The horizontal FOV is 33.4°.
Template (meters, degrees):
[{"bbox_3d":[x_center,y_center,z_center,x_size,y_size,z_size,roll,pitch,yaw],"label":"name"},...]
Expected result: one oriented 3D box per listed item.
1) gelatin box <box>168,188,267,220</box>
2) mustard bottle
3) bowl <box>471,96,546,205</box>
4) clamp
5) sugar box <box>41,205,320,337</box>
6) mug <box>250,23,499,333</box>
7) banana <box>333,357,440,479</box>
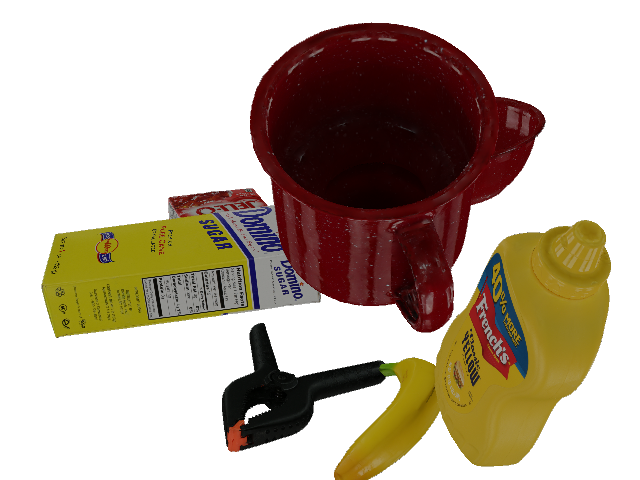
[{"bbox_3d":[-0.094,-0.022,1.015,0.089,0.030,0.073,-7,25,-19],"label":"gelatin box"},{"bbox_3d":[0.121,0.052,0.625,0.058,0.096,0.192,1,-36,-13],"label":"mustard bottle"},{"bbox_3d":[0.109,-0.070,0.896,0.162,0.055,0.162,-9,24,4],"label":"bowl"},{"bbox_3d":[-0.030,0.156,1.108,0.165,0.036,0.209,11,26,15],"label":"clamp"},{"bbox_3d":[-0.093,0.017,0.723,0.176,0.048,0.093,-10,24,-4],"label":"sugar box"},{"bbox_3d":[0.025,-0.016,0.425,0.093,0.117,0.081,-19,-30,-9],"label":"mug"},{"bbox_3d":[0.065,0.139,0.864,0.070,0.037,0.197,-31,7,22],"label":"banana"}]
